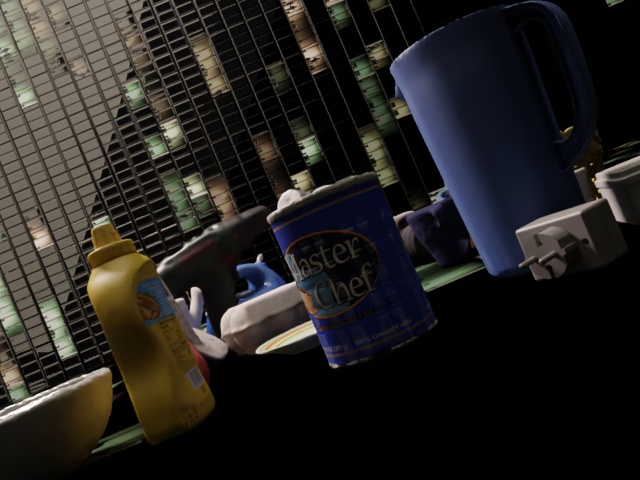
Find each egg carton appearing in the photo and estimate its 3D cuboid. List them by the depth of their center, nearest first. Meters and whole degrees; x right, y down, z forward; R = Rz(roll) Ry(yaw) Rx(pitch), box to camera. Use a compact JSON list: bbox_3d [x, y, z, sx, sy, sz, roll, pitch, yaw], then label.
[{"bbox_3d":[-0.067,0.110,0.826,0.151,0.069,0.107,-22,-1,-28],"label":"egg carton"}]

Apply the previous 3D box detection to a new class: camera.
[{"bbox_3d":[0.160,0.001,1.060,0.143,0.101,0.137,-23,-1,-10],"label":"camera"}]

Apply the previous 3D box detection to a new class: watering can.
[{"bbox_3d":[-0.306,0.150,1.145,0.100,0.194,0.173,-23,-1,32],"label":"watering can"}]

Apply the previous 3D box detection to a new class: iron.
[{"bbox_3d":[-0.165,0.120,1.184,0.118,0.141,0.259,-23,-1,34],"label":"iron"}]

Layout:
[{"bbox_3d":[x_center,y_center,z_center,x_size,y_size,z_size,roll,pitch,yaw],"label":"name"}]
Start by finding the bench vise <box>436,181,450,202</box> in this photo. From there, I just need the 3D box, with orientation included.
[{"bbox_3d":[0.257,-0.103,1.109,0.122,0.220,0.207,-23,-1,-25],"label":"bench vise"}]

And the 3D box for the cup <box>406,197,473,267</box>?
[{"bbox_3d":[0.183,-0.010,0.827,0.091,0.095,0.118,-23,-1,9],"label":"cup"}]

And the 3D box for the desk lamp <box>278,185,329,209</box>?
[{"bbox_3d":[0.010,0.004,1.040,0.117,0.213,0.204,-23,-1,26],"label":"desk lamp"}]

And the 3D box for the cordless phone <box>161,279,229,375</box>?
[{"bbox_3d":[-0.201,0.104,0.791,0.094,0.185,0.147,-23,-1,-7],"label":"cordless phone"}]

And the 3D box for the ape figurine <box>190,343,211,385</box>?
[{"bbox_3d":[-0.172,0.140,0.667,0.076,0.092,0.078,-24,-1,44],"label":"ape figurine"}]

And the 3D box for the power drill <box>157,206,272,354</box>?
[{"bbox_3d":[-0.149,0.072,0.952,0.230,0.208,0.075,-23,-1,-22],"label":"power drill"}]

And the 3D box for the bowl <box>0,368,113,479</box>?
[{"bbox_3d":[-0.257,0.182,0.512,0.167,0.075,0.167,-23,-1,0],"label":"bowl"}]
